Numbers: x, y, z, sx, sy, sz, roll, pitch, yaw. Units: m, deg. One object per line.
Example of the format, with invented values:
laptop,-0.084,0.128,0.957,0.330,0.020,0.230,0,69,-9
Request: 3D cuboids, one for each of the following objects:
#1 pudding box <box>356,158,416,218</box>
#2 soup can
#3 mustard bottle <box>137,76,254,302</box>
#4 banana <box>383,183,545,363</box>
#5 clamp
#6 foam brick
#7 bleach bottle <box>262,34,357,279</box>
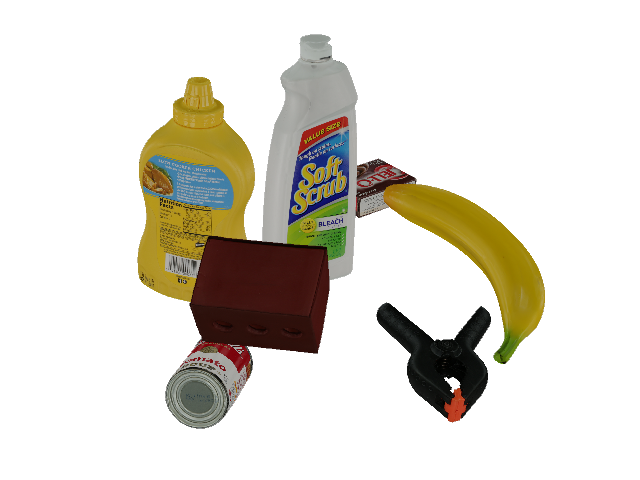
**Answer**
pudding box,0.074,-0.080,1.606,0.113,0.039,0.090,-22,35,-30
soup can,-0.116,0.145,1.112,0.068,0.068,0.102,0,15,11
mustard bottle,-0.103,-0.043,0.887,0.096,0.192,0.058,13,30,14
banana,0.121,0.008,0.835,0.069,0.037,0.198,-17,46,-16
clamp,0.133,0.115,1.072,0.120,0.039,0.171,-7,35,-9
foam brick,-0.036,0.035,0.674,0.078,0.051,0.053,5,-33,9
bleach bottle,-0.014,-0.080,1.073,0.102,0.251,0.068,-9,28,-17
